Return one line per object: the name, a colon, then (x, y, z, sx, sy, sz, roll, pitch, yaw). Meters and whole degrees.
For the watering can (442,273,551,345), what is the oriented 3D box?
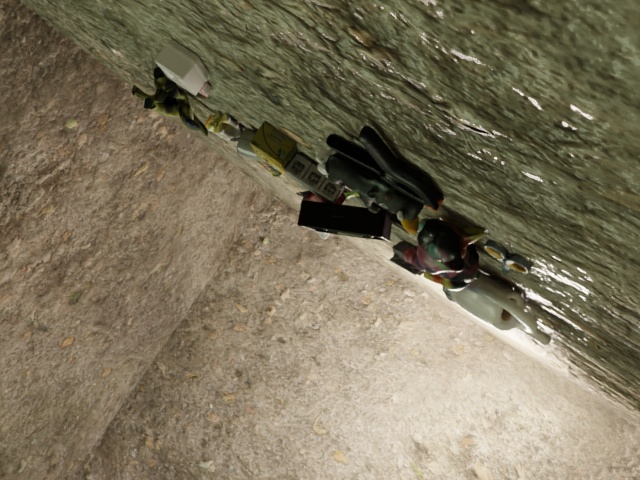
watering can: (0.431, 0.164, 1.252, 0.227, 0.104, 0.343, 33, 178, 44)

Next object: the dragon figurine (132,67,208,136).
dragon figurine: (-0.422, -0.400, 1.594, 0.416, 0.121, 0.240, 46, -172, 26)

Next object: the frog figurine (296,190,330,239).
frog figurine: (0.005, -0.080, 1.592, 0.122, 0.138, 0.159, -8, 94, 40)
